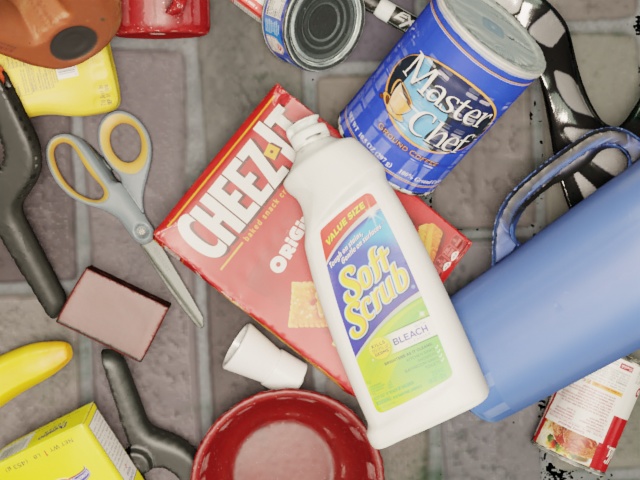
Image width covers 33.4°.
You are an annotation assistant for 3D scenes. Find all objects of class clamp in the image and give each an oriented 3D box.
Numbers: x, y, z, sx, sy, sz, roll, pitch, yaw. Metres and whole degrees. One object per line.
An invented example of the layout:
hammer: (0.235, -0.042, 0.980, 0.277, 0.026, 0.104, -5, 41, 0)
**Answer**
clamp: (-0.267, -0.035, 0.862, 0.164, 0.036, 0.210, 18, 111, -8)
clamp: (-0.153, 0.174, 0.898, 0.171, 0.039, 0.120, 33, 105, -10)

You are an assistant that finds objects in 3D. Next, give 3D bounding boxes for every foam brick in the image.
foam brick: (-0.170, 0.060, 0.889, 0.078, 0.053, 0.051, 26, 89, -6)

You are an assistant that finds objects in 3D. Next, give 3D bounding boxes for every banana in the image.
banana: (-0.287, 0.151, 0.885, 0.070, 0.037, 0.198, 36, 84, 15)

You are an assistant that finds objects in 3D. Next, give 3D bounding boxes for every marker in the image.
marker: (0.078, -0.186, 0.919, 0.121, 0.020, 0.020, 29, 89, -5)

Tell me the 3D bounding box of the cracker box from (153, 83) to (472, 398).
cracker box: (-0.006, 0.001, 0.885, 0.213, 0.072, 0.164, 39, 82, -5)

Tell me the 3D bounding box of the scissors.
scissors: (-0.143, -0.027, 0.907, 0.201, 0.016, 0.096, 43, 88, -5)

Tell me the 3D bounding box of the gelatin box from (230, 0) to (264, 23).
gelatin box: (-0.038, -0.231, 0.904, 0.073, 0.030, 0.089, 36, 86, -4)

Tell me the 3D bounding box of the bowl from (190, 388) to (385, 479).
bowl: (-0.029, 0.201, 0.902, 0.162, 0.055, 0.162, 0, 92, -6)

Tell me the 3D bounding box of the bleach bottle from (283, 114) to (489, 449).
bleach bottle: (0.033, 0.025, 0.820, 0.103, 0.068, 0.251, -27, 85, 10)

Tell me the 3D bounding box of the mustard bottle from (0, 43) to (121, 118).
mustard bottle: (-0.266, -0.136, 0.873, 0.191, 0.058, 0.096, -12, 97, -5)

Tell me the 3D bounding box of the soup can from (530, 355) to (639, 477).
soup can: (0.232, 0.142, 0.916, 0.068, 0.068, 0.102, 24, 89, -5)

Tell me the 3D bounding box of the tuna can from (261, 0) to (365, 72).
tuna can: (-0.005, -0.184, 0.883, 0.086, 0.034, 0.086, -19, 123, -31)

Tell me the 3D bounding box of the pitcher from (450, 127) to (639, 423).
pitcher: (0.203, 0.034, 0.858, 0.243, 0.149, 0.145, -35, 119, 18)

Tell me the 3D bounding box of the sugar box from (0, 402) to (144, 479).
sugar box: (-0.181, 0.228, 0.871, 0.093, 0.048, 0.176, -27, 104, 10)

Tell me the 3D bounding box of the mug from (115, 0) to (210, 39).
mug: (-0.126, -0.206, 0.857, 0.093, 0.117, 0.081, -4, 97, -26)

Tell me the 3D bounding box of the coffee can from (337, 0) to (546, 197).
coffee can: (0.095, -0.118, 0.849, 0.103, 0.102, 0.140, 38, 123, -5)
